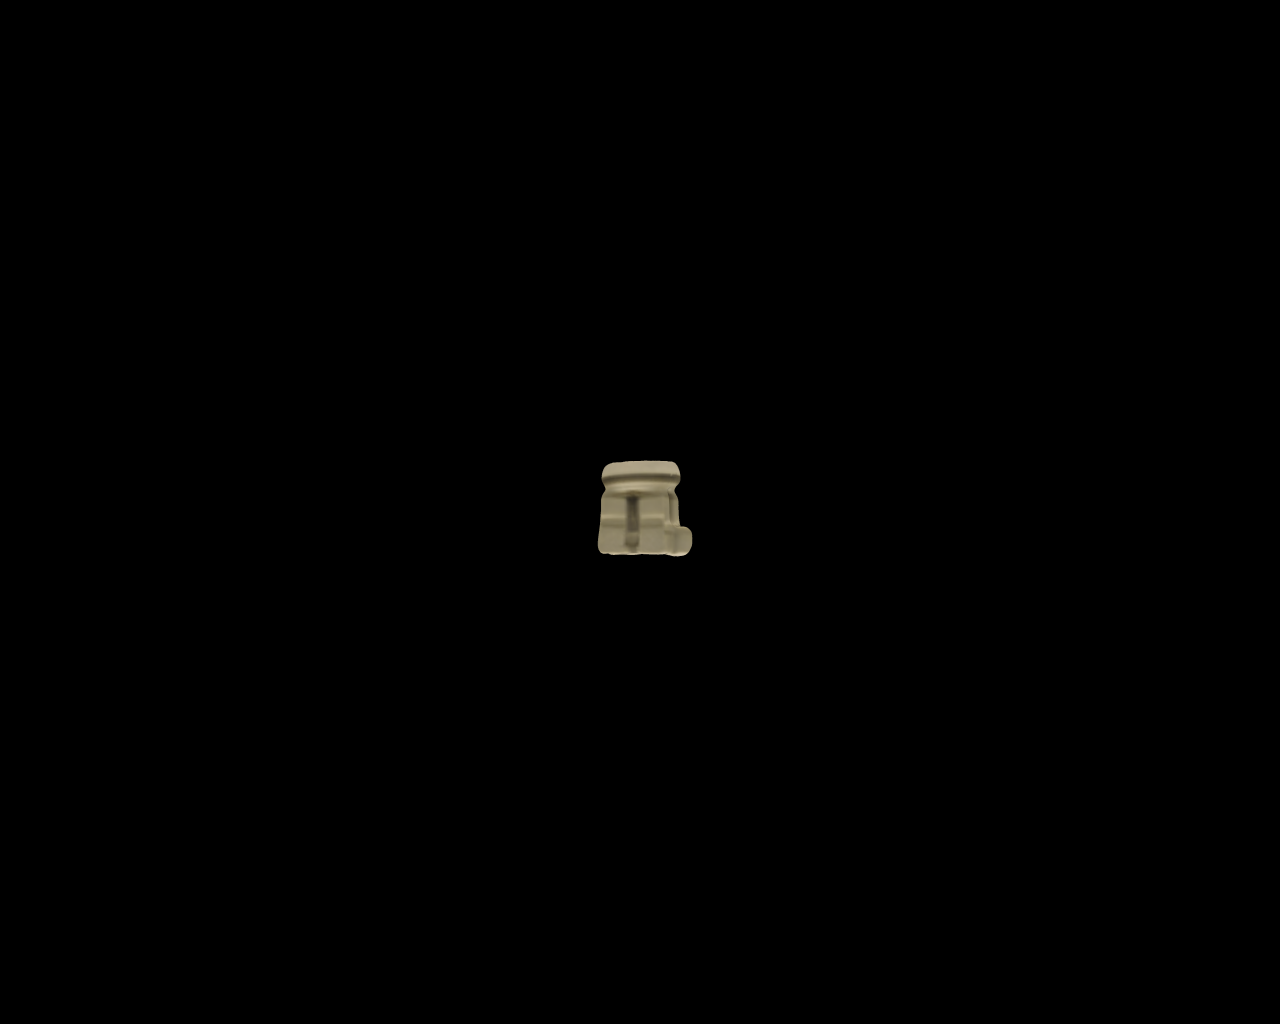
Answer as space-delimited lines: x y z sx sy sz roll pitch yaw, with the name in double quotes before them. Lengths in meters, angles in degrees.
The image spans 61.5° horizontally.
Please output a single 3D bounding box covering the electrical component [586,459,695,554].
"electrical component" 0.001 -0.003 0.650 0.066 0.055 0.048 -1 -4 15
